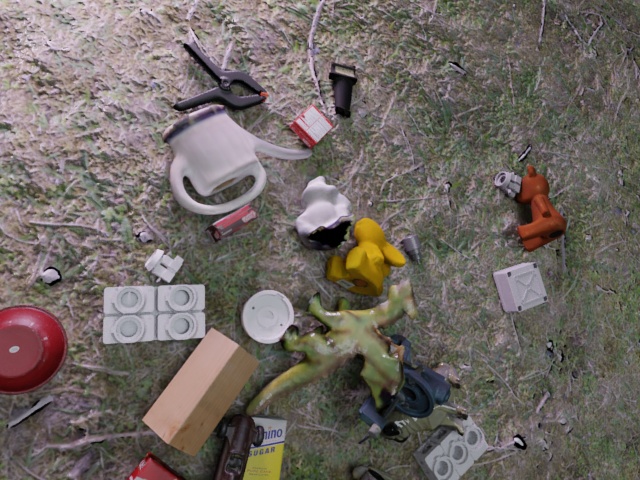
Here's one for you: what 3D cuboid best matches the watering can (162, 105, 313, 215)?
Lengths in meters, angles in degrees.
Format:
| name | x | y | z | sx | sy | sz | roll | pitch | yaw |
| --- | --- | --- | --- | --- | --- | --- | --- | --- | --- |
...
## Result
| name | x | y | z | sx | sy | sz | roll | pitch | yaw |
| --- | --- | --- | --- | --- | --- | --- | --- | --- | --- |
| watering can | -0.186 | -0.193 | 1.114 | 0.353 | 0.102 | 0.224 | -36 | 94 | -36 |

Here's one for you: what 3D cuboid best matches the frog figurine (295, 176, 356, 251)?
| name | x | y | z | sx | sy | sz | roll | pitch | yaw |
| --- | --- | --- | --- | --- | --- | --- | --- | --- | --- |
| frog figurine | 0.004 | -0.059 | 1.163 | 0.137 | 0.163 | 0.120 | -34 | 137 | 5 |

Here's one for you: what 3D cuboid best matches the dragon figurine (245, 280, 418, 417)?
| name | x | y | z | sx | sy | sz | roll | pitch | yaw |
| --- | --- | --- | --- | --- | --- | --- | --- | --- | --- |
| dragon figurine | 0.054 | 0.240 | 1.041 | 0.245 | 0.120 | 0.415 | 26 | 71 | 33 |
